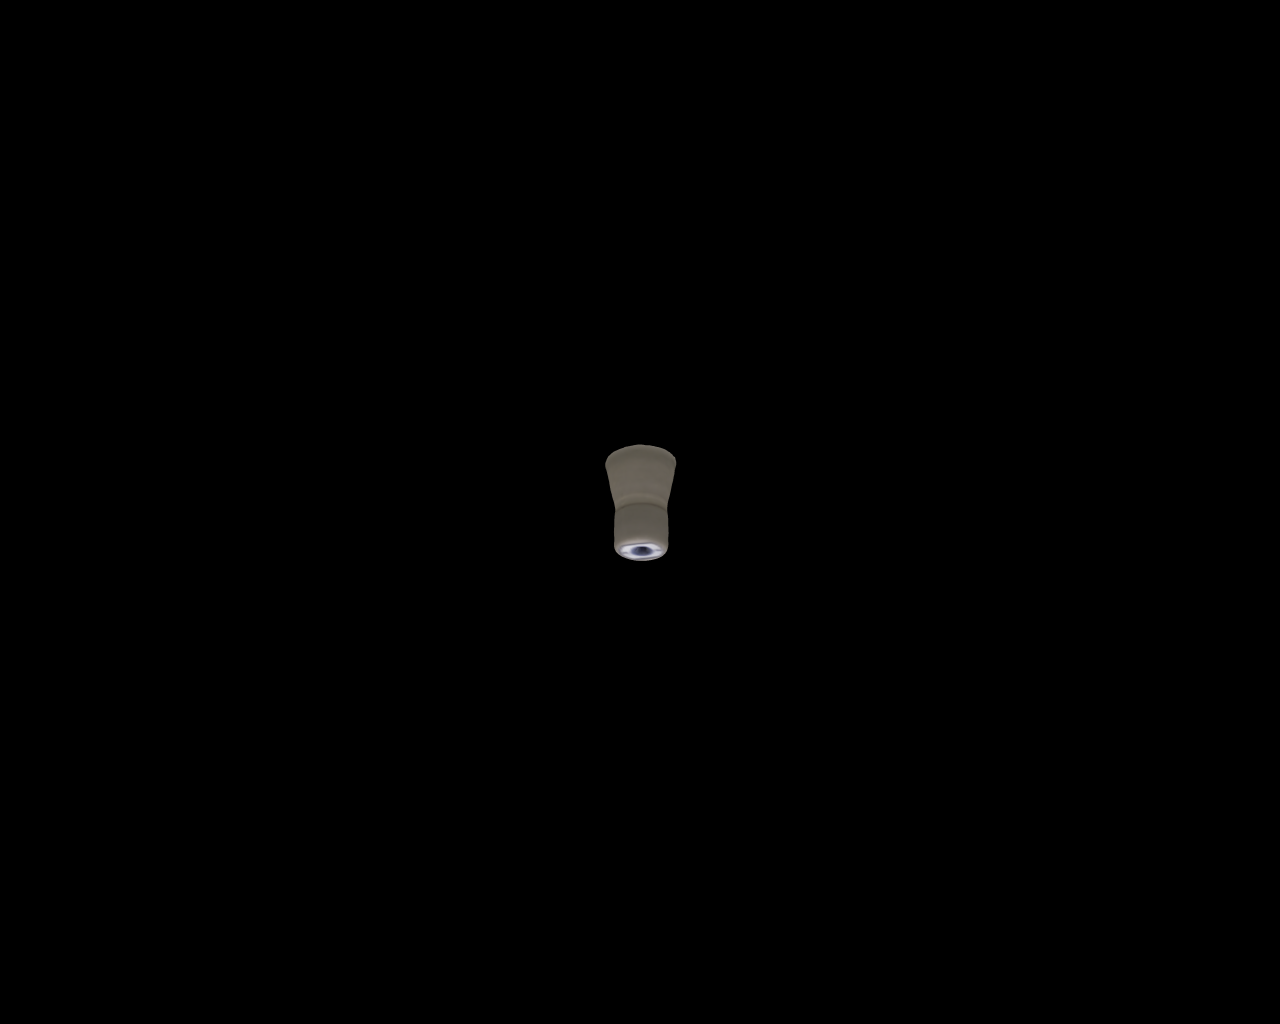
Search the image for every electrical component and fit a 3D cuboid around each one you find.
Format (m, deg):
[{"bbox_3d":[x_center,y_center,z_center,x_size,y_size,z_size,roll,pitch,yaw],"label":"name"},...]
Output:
[{"bbox_3d":[0.001,-0.003,0.650,0.044,0.065,0.044,0,-26,0],"label":"electrical component"}]
